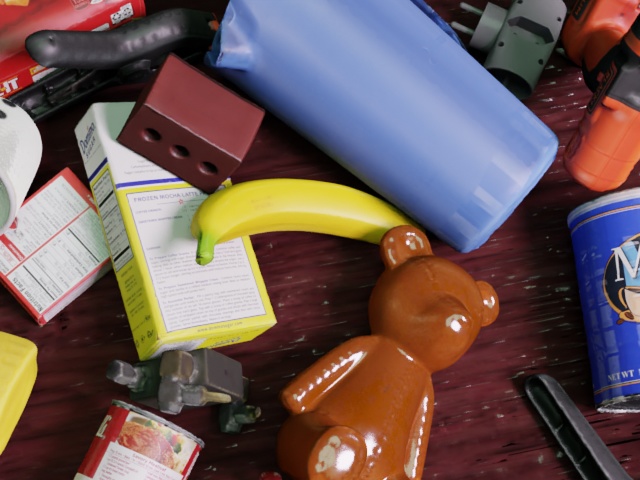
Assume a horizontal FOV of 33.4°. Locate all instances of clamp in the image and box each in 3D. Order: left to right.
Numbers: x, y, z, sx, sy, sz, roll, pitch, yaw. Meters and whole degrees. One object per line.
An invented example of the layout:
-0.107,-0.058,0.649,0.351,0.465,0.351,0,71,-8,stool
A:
-0.142,-0.133,0.756,0.171,0.120,0.039,-26,90,-20,clamp
0.209,0.189,0.722,0.210,0.036,0.164,21,56,-8,clamp

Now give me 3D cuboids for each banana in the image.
-0.015,-0.014,0.746,0.197,0.037,0.070,-6,58,-36,banana

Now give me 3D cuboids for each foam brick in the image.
-0.088,-0.077,0.724,0.078,0.053,0.051,30,53,-16,foam brick

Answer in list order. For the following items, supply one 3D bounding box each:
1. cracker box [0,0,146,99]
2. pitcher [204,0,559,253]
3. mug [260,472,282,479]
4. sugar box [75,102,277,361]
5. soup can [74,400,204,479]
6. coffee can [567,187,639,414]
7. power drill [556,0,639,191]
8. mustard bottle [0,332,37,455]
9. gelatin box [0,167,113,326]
-0.250,-0.215,0.794,0.164,0.072,0.214,-29,77,-13,cracker box
0.052,-0.111,0.768,0.243,0.145,0.149,40,92,4,pitcher
-0.032,0.208,0.680,0.093,0.081,0.117,-2,74,-6,mug
-0.102,-0.011,0.744,0.093,0.048,0.176,-7,69,-36,sugar box
-0.127,0.164,0.693,0.068,0.068,0.102,24,73,2,soup can
0.233,0.044,0.742,0.102,0.103,0.140,-3,74,-6,coffee can
0.222,-0.148,0.742,0.057,0.185,0.187,23,34,-5,power drill
-0.292,0.085,0.701,0.191,0.058,0.096,16,47,1,mustard bottle
-0.188,0.005,0.755,0.089,0.030,0.073,-42,83,-15,gelatin box
